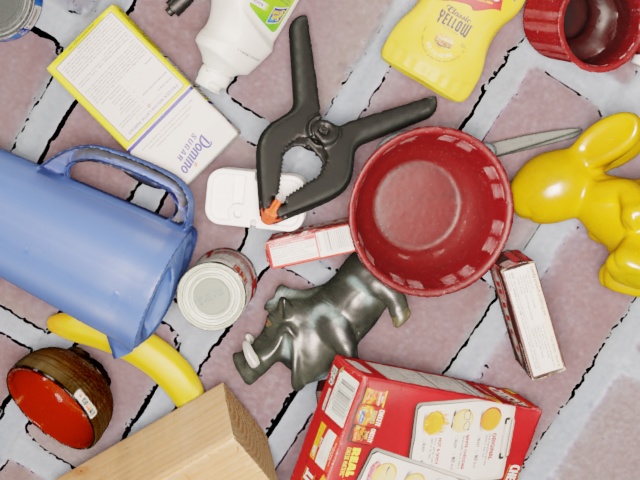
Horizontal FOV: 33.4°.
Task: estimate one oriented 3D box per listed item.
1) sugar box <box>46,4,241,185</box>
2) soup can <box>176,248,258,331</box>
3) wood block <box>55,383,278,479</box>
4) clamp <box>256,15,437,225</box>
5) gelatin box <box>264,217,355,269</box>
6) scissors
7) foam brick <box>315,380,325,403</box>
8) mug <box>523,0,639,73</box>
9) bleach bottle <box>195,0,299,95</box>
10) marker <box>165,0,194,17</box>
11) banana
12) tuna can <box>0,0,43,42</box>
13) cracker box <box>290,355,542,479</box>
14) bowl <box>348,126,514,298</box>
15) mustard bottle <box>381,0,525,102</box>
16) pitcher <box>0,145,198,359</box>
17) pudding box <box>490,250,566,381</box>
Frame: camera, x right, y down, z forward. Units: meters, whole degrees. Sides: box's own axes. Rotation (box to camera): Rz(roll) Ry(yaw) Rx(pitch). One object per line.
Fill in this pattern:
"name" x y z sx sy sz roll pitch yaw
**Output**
"sugar box" -0.171 -0.137 1.051 0.093 0.048 0.176 -43 96 6
"soup can" -0.099 0.047 1.039 0.068 0.102 0.068 0 96 2
"wood block" -0.155 0.244 1.058 0.206 0.090 0.090 -30 121 5
"clamp" 0.011 -0.098 1.015 0.164 0.036 0.210 25 69 -3
"gelatin box" -0.007 0.001 1.044 0.089 0.073 0.030 -12 96 5
"scissors" 0.155 -0.068 1.057 0.202 0.016 0.096 3 99 2
"foam brick" 0.027 0.180 1.074 0.053 0.051 0.078 -9 96 4
"mug" 0.253 -0.203 0.997 0.117 0.082 0.093 18 98 -22
"bleach bottle" -0.055 -0.257 1.005 0.068 0.102 0.251 35 100 41
"marker" -0.104 -0.262 1.045 0.121 0.020 0.020 -40 93 6
"banana" -0.185 0.124 1.085 0.198 0.037 0.070 40 96 -2
"tuna can" -0.318 -0.239 1.051 0.086 0.033 0.086 0 97 3
"cracker box" 0.088 0.210 1.023 0.213 0.072 0.164 14 99 -29
"bowl" 0.100 -0.029 1.019 0.162 0.055 0.162 -2 100 -11
"mustard bottle" 0.144 -0.234 1.017 0.096 0.058 0.192 30 97 1
"pitcher" -0.245 -0.010 1.030 0.243 0.145 0.149 26 56 3
"pudding box" 0.198 0.070 1.033 0.039 0.090 0.113 -19 96 3
